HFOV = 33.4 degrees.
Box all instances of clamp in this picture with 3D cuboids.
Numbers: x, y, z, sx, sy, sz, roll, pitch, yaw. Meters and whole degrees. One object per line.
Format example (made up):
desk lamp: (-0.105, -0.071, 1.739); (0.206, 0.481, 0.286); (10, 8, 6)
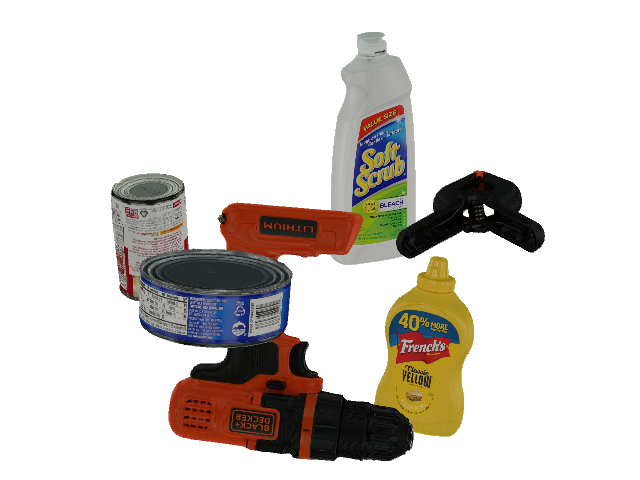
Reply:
clamp: (0.145, -0.024, 0.932); (0.120, 0.039, 0.171); (6, 25, 20)

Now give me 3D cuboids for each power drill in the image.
power drill: (-0.015, 0.069, 0.797); (0.184, 0.187, 0.057); (6, -1, 3)

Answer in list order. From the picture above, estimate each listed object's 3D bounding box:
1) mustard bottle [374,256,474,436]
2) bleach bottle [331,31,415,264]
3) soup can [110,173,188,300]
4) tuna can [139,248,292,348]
mustard bottle: (0.117, 0.112, 1.162); (0.096, 0.192, 0.058); (12, 14, 23)
bleach bottle: (0.053, -0.102, 1.178); (0.102, 0.251, 0.068); (-9, 25, -11)
soup can: (-0.156, -0.003, 0.987); (0.068, 0.102, 0.068); (0, 25, 0)
tuna can: (-0.059, 0.032, 0.603); (0.086, 0.034, 0.086); (4, 14, -1)
